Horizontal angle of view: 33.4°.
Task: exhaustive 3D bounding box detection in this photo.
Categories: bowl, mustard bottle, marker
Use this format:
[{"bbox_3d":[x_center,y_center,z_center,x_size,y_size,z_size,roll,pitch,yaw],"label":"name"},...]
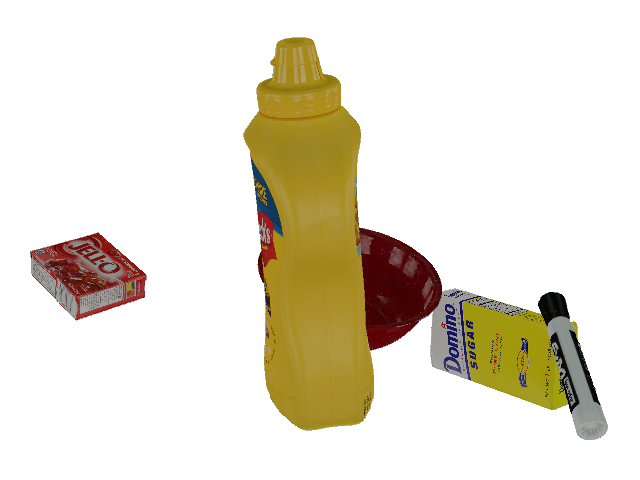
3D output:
[{"bbox_3d":[0.022,0.050,0.934,0.162,0.055,0.162,7,30,-5],"label":"bowl"},{"bbox_3d":[-0.006,-0.007,0.544,0.058,0.192,0.096,-6,22,-5],"label":"mustard bottle"},{"bbox_3d":[0.160,0.076,0.686,0.020,0.020,0.121,0,39,-3],"label":"marker"}]

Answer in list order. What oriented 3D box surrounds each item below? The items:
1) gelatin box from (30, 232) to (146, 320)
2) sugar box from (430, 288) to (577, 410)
[{"bbox_3d":[-0.215,0.031,0.987,0.073,0.030,0.089,-18,39,-36],"label":"gelatin box"},{"bbox_3d":[0.201,0.119,1.197,0.048,0.093,0.177,-11,17,-43],"label":"sugar box"}]
